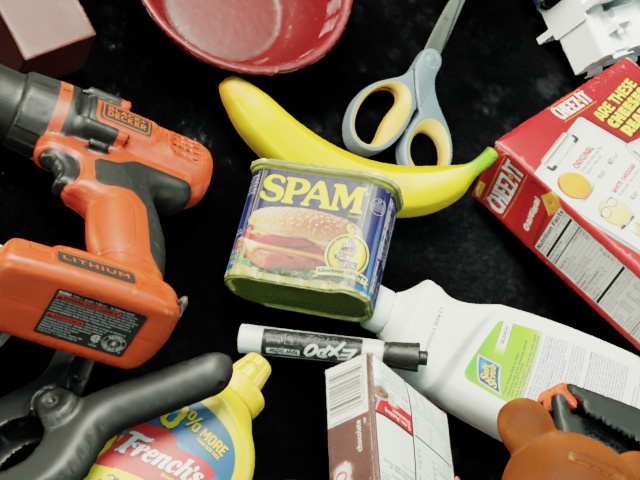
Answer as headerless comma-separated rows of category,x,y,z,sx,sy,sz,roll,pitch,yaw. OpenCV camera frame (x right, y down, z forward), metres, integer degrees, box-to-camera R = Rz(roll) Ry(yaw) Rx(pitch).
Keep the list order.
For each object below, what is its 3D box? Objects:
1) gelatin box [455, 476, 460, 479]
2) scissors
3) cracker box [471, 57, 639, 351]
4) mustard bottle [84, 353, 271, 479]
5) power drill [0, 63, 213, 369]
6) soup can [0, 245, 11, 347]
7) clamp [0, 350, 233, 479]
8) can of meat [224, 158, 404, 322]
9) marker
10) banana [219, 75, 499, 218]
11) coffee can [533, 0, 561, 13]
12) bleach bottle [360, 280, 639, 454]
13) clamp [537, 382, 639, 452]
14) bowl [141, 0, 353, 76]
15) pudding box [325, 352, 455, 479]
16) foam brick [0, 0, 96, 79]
gelatin box,0.083,0.209,0.681,0.073,0.030,0.089,46,61,-1
scissors,0.091,-0.116,0.810,0.096,0.016,0.201,48,57,-6
cracker box,0.243,-0.015,0.771,0.164,0.072,0.214,-32,67,-32
mustard bottle,-0.094,0.136,0.616,0.096,0.058,0.191,36,59,14
power drill,-0.147,-0.025,0.611,0.184,0.057,0.187,20,37,-22
soup can,-0.215,0.018,0.605,0.102,0.069,0.068,42,61,-4
clamp,-0.146,0.092,0.599,0.171,0.120,0.039,-33,129,-25
can of meat,-0.005,0.001,0.689,0.102,0.057,0.084,9,68,14
marker,0.008,0.069,0.680,0.121,0.020,0.020,6,67,6
banana,0.020,-0.056,0.736,0.197,0.037,0.070,14,99,-10
coffee can,0.191,-0.269,0.857,0.102,0.103,0.140,-20,80,-27
bleach bottle,0.140,0.090,0.730,0.250,0.068,0.102,27,61,-8
clamp,0.221,0.171,0.672,0.164,0.036,0.210,-29,79,-29
bowl,-0.061,-0.177,0.747,0.162,0.055,0.162,8,69,-20
pudding box,0.045,0.136,0.646,0.090,0.039,0.113,42,32,-35
foam brick,-0.188,-0.144,0.685,0.052,0.051,0.078,-26,83,-30
